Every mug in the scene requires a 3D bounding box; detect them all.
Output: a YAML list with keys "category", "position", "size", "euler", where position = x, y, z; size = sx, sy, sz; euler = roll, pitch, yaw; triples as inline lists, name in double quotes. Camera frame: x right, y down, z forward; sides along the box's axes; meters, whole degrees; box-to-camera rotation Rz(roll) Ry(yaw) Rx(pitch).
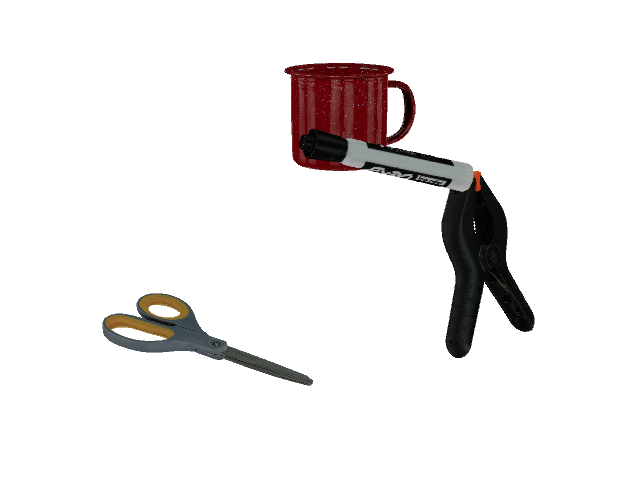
- category: "mug"
  position: [0.027, -0.107, 0.917]
  size: [0.117, 0.081, 0.093]
  euler: [-7, 17, -22]

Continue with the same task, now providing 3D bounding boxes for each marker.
- category: "marker"
  position: [0.042, -0.051, 0.675]
  size: [0.121, 0.020, 0.020]
  euler: [10, -4, -25]

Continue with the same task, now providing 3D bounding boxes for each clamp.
- category: "clamp"
  position: [0.144, 0.025, 0.999]
  size: [0.039, 0.171, 0.120]
  euler: [-11, 11, 42]

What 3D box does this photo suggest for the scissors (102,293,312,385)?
- category: "scissors"
  position: [-0.100, 0.089, 0.991]
  size: [0.202, 0.016, 0.096]
  euler: [10, 29, 4]
